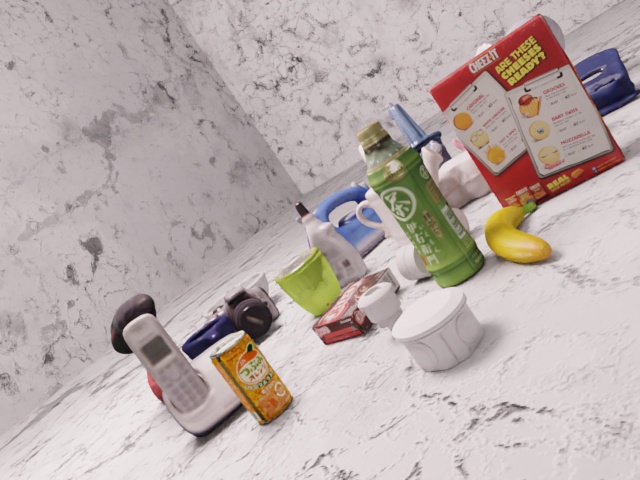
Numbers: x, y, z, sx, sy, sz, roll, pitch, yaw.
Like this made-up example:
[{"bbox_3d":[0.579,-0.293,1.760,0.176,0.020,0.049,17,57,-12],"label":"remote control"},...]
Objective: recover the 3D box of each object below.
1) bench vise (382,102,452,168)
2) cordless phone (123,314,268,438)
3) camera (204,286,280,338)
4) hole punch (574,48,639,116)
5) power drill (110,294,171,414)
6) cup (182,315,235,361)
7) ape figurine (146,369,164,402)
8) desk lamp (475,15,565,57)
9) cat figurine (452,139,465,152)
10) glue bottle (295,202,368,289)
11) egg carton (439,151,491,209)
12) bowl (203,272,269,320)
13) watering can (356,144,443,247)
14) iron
[{"bbox_3d":[0.232,-0.227,1.288,0.122,0.220,0.207,-37,9,-16],"label":"bench vise"},{"bbox_3d":[-0.172,0.163,0.801,0.148,0.185,0.094,-38,9,-20],"label":"cordless phone"},{"bbox_3d":[-0.152,0.149,1.098,0.143,0.101,0.136,-37,9,-12],"label":"camera"},{"bbox_3d":[0.477,-0.267,0.986,0.108,0.091,0.101,-29,10,35],"label":"hole punch"},{"bbox_3d":[-0.272,0.190,0.964,0.076,0.208,0.229,-41,10,-35],"label":"power drill"},{"bbox_3d":[-0.163,0.186,0.947,0.092,0.095,0.117,-39,9,-23],"label":"cup"},{"bbox_3d":[-0.306,0.260,1.107,0.076,0.092,0.078,-27,12,44],"label":"ape figurine"},{"bbox_3d":[0.402,-0.312,1.113,0.204,0.213,0.117,-40,10,-29],"label":"desk lamp"},{"bbox_3d":[0.335,-0.218,1.181,0.127,0.118,0.067,-33,9,12],"label":"cat figurine"},{"bbox_3d":[0.009,0.004,1.025,0.078,0.173,0.037,-30,10,30],"label":"glue bottle"},{"bbox_3d":[0.266,-0.116,1.047,0.107,0.069,0.150,-30,10,31],"label":"egg carton"},{"bbox_3d":[-0.174,0.147,1.289,0.167,0.075,0.167,-34,8,6],"label":"bowl"},{"bbox_3d":[0.136,-0.095,1.007,0.173,0.194,0.101,-36,9,-4],"label":"watering can"},{"bbox_3d":[0.065,-0.048,1.207,0.259,0.141,0.118,-40,10,-33],"label":"iron"}]
